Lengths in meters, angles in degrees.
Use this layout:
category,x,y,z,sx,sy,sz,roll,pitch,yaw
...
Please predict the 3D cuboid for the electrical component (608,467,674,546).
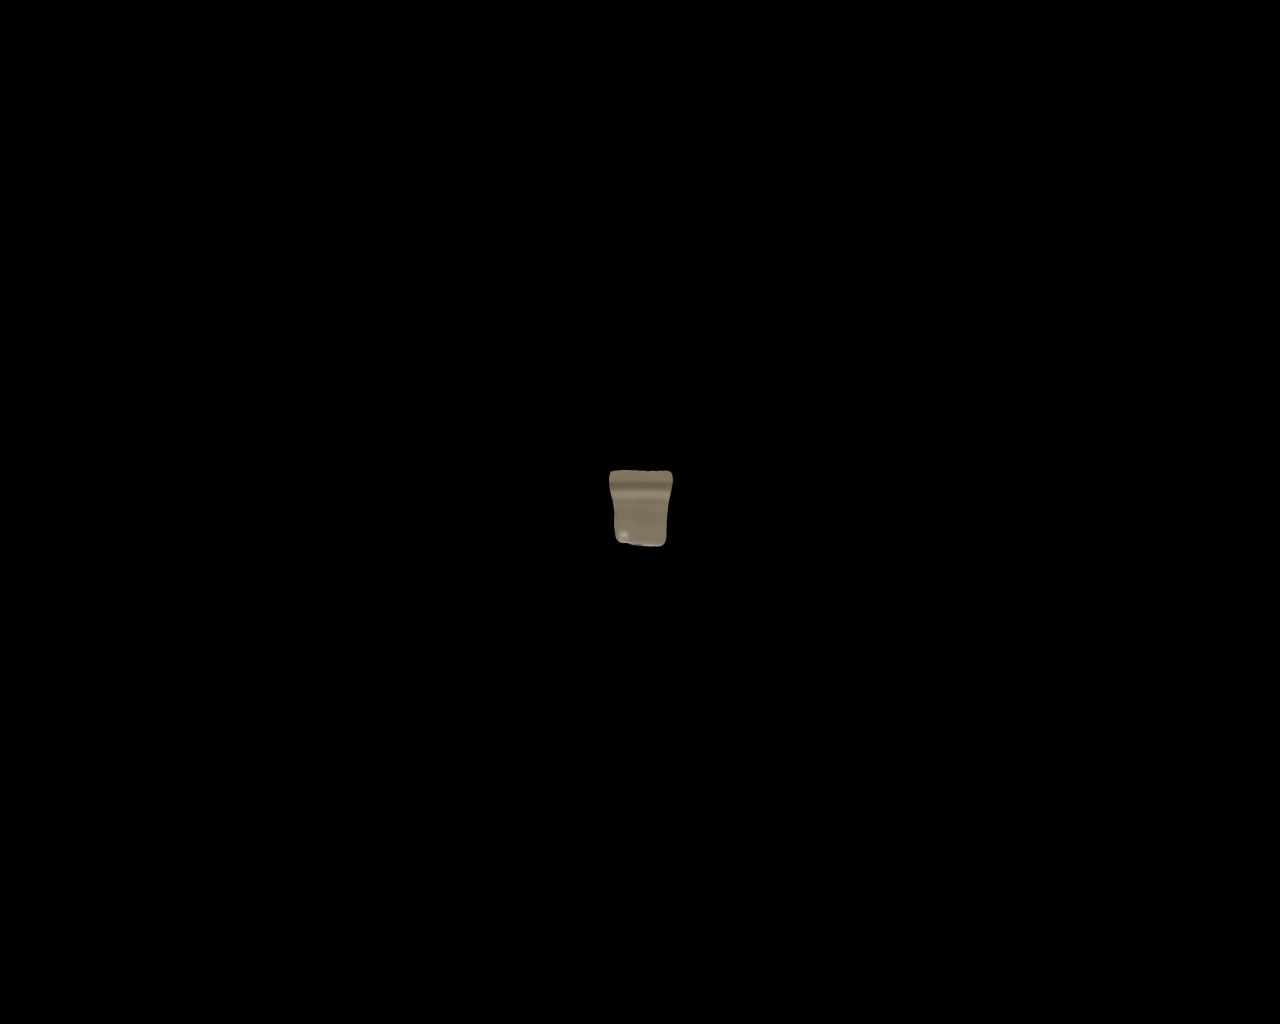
category,x,y,z,sx,sy,sz,roll,pitch,yaw
electrical component,0.001,-0.003,0.650,0.040,0.046,0.040,0,-2,0
